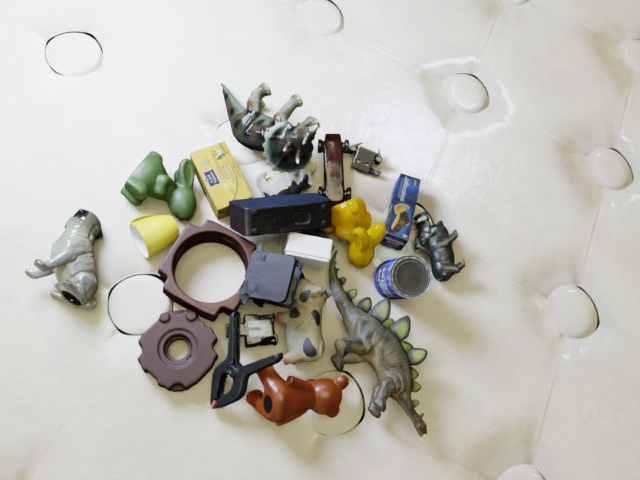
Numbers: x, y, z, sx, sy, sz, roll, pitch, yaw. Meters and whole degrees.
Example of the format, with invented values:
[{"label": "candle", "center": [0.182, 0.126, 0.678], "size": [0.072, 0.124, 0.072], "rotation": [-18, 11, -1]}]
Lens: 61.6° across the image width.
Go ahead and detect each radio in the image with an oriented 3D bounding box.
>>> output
[{"label": "radio", "center": [-0.091, -0.062, 1.277], "size": [0.230, 0.131, 0.073], "rotation": [-8, 106, -22]}]

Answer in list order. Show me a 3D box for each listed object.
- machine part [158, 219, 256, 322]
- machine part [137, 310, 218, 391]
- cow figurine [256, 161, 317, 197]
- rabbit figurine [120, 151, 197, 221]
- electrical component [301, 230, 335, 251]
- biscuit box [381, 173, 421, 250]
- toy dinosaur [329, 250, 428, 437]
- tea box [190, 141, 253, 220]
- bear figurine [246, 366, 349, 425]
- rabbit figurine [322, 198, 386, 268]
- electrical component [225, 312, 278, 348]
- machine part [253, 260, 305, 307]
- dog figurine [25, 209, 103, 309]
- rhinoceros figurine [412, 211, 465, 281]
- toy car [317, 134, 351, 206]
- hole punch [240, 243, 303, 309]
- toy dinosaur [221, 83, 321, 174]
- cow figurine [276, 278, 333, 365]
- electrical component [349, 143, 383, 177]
[{"label": "machine part", "center": [-0.254, 0.071, 1.249], "size": [0.201, 0.087, 0.201], "rotation": [29, 67, -2]}, {"label": "machine part", "center": [-0.313, 0.242, 1.189], "size": [0.179, 0.056, 0.179], "rotation": [4, 71, -10]}, {"label": "cow figurine", "center": [-0.074, -0.141, 1.374], "size": [0.167, 0.068, 0.098], "rotation": [-20, 81, -15]}, {"label": "rabbit figurine", "center": [-0.369, -0.122, 1.299], "size": [0.170, 0.121, 0.159], "rotation": [38, 59, -16]}, {"label": "electrical component", "center": [-0.003, -0.004, 1.341], "size": [0.094, 0.063, 0.021], "rotation": [29, 67, -1]}, {"label": "biscuit box", "center": [0.212, -0.076, 1.402], "size": [0.063, 0.059, 0.203], "rotation": [19, 59, -3]}, {"label": "toy dinosaur", "center": [0.122, 0.239, 1.262], "size": [0.198, 0.105, 0.471], "rotation": [-28, 76, -27]}, {"label": "tea box", "center": [-0.247, -0.149, 1.341], "size": [0.098, 0.068, 0.169], "rotation": [-25, 78, -20]}, {"label": "bear figurine", "center": [-0.044, 0.334, 1.192], "size": [0.196, 0.120, 0.132], "rotation": [-1, 24, -39]}, {"label": "rabbit figurine", "center": [0.097, -0.016, 1.334], "size": [0.122, 0.162, 0.173], "rotation": [-15, 91, -29]}, {"label": "electrical component", "center": [-0.158, 0.210, 1.237], "size": [0.119, 0.047, 0.075], "rotation": [-6, 71, -14]}, {"label": "machine part", "center": [-0.099, 0.109, 1.272], "size": [0.139, 0.084, 0.039], "rotation": [-33, 51, -14]}, {"label": "dog figurine", "center": [-0.527, 0.041, 1.205], "size": [0.172, 0.121, 0.190], "rotation": [54, 45, -25]}, {"label": "rhinoceros figurine", "center": [0.302, 0.016, 1.399], "size": [0.112, 0.073, 0.190], "rotation": [-16, 76, -6]}, {"label": "toy car", "center": [0.036, -0.185, 1.422], "size": [0.089, 0.053, 0.202], "rotation": [-2, 74, -2]}, {"label": "hole punch", "center": [-0.104, 0.089, 1.201], "size": [0.116, 0.092, 0.142], "rotation": [10, 78, 18]}, {"label": "toy dinosaur", "center": [-0.146, -0.286, 1.363], "size": [0.405, 0.131, 0.192], "rotation": [21, 65, 31]}, {"label": "cow figurine", "center": [-0.030, 0.182, 1.237], "size": [0.127, 0.085, 0.195], "rotation": [-12, 70, 12]}, {"label": "electrical component", "center": [0.124, -0.223, 1.462], "size": [0.102, 0.045, 0.078], "rotation": [16, 96, -3]}]
